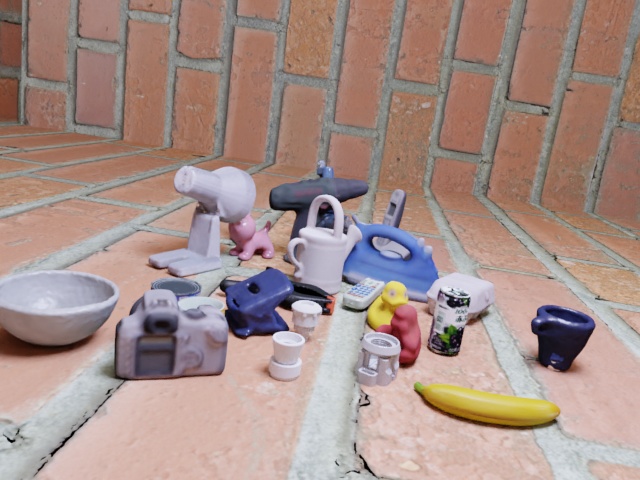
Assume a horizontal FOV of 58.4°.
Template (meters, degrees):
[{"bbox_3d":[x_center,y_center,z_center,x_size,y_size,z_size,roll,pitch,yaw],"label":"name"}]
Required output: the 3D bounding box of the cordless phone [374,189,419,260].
[{"bbox_3d":[0.194,-0.026,1.412,0.094,0.185,0.147,1,15,-27],"label":"cordless phone"}]

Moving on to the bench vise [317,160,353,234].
[{"bbox_3d":[0.030,-0.090,1.501,0.206,0.220,0.122,19,18,38],"label":"bench vise"}]

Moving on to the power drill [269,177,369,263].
[{"bbox_3d":[-0.009,-0.046,1.326,0.230,0.208,0.075,4,14,-16],"label":"power drill"}]

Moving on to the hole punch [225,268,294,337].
[{"bbox_3d":[-0.102,0.098,0.934,0.101,0.091,0.108,1,15,-26],"label":"hole punch"}]

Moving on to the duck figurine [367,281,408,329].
[{"bbox_3d":[0.127,0.114,1.014,0.078,0.086,0.104,4,14,-16],"label":"duck figurine"}]

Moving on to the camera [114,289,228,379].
[{"bbox_3d":[-0.206,0.114,0.785,0.143,0.101,0.136,3,15,-22],"label":"camera"}]

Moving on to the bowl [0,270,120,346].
[{"bbox_3d":[-0.368,0.101,0.797,0.167,0.075,0.167,8,14,-2],"label":"bowl"}]

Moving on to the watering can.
[{"bbox_3d":[0.009,0.004,1.165,0.100,0.194,0.173,15,15,26],"label":"watering can"}]

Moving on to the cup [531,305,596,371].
[{"bbox_3d":[0.385,0.165,0.940,0.118,0.095,0.091,1,16,-28],"label":"cup"}]

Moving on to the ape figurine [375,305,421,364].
[{"bbox_3d":[0.126,0.143,0.884,0.076,0.092,0.077,2,15,-23],"label":"ape figurine"}]

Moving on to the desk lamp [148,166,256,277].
[{"bbox_3d":[-0.238,-0.049,1.192,0.117,0.213,0.204,16,16,29],"label":"desk lamp"}]

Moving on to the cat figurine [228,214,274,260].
[{"bbox_3d":[-0.161,-0.017,1.310,0.128,0.118,0.067,-5,19,-43],"label":"cat figurine"}]

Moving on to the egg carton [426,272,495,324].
[{"bbox_3d":[0.282,0.115,1.138,0.107,0.069,0.151,17,16,32],"label":"egg carton"}]

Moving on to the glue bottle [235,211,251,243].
[{"bbox_3d":[-0.192,-0.079,1.426,0.037,0.173,0.078,2,15,-23],"label":"glue bottle"}]

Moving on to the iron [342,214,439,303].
[{"bbox_3d":[0.159,0.037,1.230,0.257,0.141,0.119,15,15,27],"label":"iron"}]
